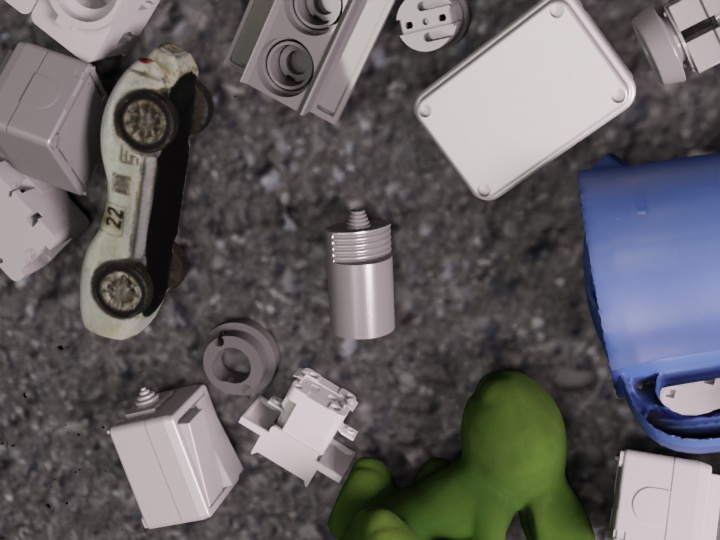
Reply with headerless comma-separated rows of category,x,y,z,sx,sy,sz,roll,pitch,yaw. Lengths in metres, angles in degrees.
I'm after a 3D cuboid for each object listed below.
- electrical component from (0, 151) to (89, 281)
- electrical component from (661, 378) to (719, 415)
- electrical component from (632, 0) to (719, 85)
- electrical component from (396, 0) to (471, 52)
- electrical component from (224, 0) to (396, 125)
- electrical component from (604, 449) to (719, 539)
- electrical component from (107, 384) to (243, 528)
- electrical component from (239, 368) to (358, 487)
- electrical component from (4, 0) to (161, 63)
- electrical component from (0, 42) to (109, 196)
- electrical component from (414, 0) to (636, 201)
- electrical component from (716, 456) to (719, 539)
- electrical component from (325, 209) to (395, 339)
electrical component,-0.241,-0.046,0.748,0.050,0.055,0.089,-40,93,23
electrical component,0.213,0.074,0.668,0.055,0.047,0.055,5,108,14
electrical component,0.189,-0.136,0.609,0.055,0.048,0.066,-26,99,14
electrical component,0.043,-0.150,0.643,0.040,0.046,0.040,5,108,14
electrical component,-0.020,-0.161,0.647,0.079,0.063,0.121,29,112,4
electrical component,0.190,0.150,0.678,0.061,0.096,0.061,8,80,13
electrical component,-0.131,0.126,0.770,0.061,0.061,0.096,-14,103,19
electrical component,-0.037,0.107,0.750,0.081,0.042,0.063,30,109,4
electrical component,-0.198,-0.213,0.680,0.150,0.061,0.089,38,113,1
electrical component,-0.202,-0.096,0.704,0.061,0.096,0.061,20,72,8
electrical component,0.098,-0.103,0.637,0.113,0.057,0.078,-35,96,22
electrical component,0.282,0.160,0.671,0.113,0.057,0.078,1,107,15
electrical component,0.000,0.000,0.704,0.043,0.043,0.081,2,108,15
